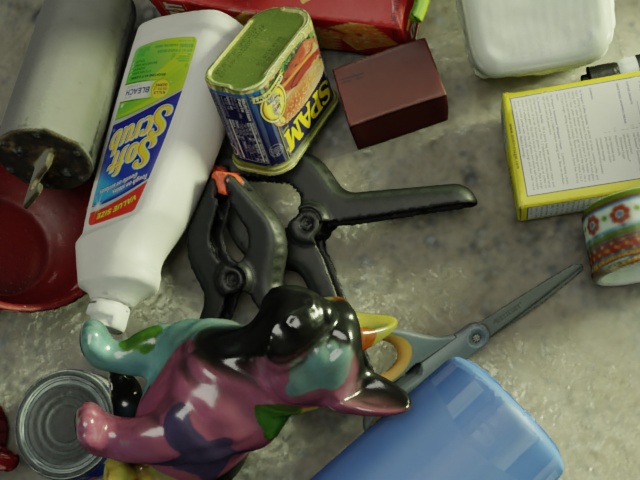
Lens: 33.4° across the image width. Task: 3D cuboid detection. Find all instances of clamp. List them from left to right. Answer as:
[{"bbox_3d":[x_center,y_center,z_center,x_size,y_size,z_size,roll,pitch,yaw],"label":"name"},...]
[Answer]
[{"bbox_3d":[-0.049,0.034,0.796,0.120,0.039,0.171,0,94,14],"label":"clamp"},{"bbox_3d":[-0.005,0.001,0.818,0.210,0.036,0.164,23,88,19],"label":"clamp"}]

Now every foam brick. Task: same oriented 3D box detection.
[{"bbox_3d":[0.055,-0.113,0.827,0.078,0.051,0.053,-17,72,6],"label":"foam brick"}]

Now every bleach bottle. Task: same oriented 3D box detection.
[{"bbox_3d":[-0.125,-0.050,0.817,0.103,0.068,0.251,-1,67,34],"label":"bleach bottle"}]

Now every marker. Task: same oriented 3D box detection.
[{"bbox_3d":[0.258,-0.136,0.808,0.121,0.020,0.020,-15,74,8],"label":"marker"}]

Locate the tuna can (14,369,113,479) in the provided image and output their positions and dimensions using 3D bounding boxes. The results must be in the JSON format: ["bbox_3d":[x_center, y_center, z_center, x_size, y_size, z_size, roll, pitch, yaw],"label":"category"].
[{"bbox_3d":[-0.190,0.143,0.821,0.086,0.033,0.086,-3,75,11],"label":"tuna can"}]

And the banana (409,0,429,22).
[{"bbox_3d":[0.033,-0.252,0.796,0.069,0.037,0.198,-40,71,-2],"label":"banana"}]

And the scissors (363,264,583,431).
[{"bbox_3d":[0.094,0.063,0.776,0.096,0.016,0.202,43,88,-11],"label":"scissors"}]

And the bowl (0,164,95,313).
[{"bbox_3d":[-0.246,-0.008,0.835,0.161,0.055,0.162,17,55,-26],"label":"bowl"}]

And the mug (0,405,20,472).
[{"bbox_3d":[-0.282,0.150,0.813,0.117,0.081,0.093,15,79,15],"label":"mug"}]

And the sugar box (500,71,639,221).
[{"bbox_3d":[0.227,-0.074,0.786,0.176,0.048,0.093,-8,75,6],"label":"sugar box"}]

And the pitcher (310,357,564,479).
[{"bbox_3d":[0.051,0.204,0.713,0.243,0.149,0.145,-43,31,-5],"label":"pitcher"}]

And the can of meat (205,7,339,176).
[{"bbox_3d":[-0.036,-0.115,0.809,0.058,0.084,0.102,14,54,29],"label":"can of meat"}]

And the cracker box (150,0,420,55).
[{"bbox_3d":[-0.015,-0.244,0.864,0.214,0.072,0.164,10,78,15],"label":"cracker box"}]
